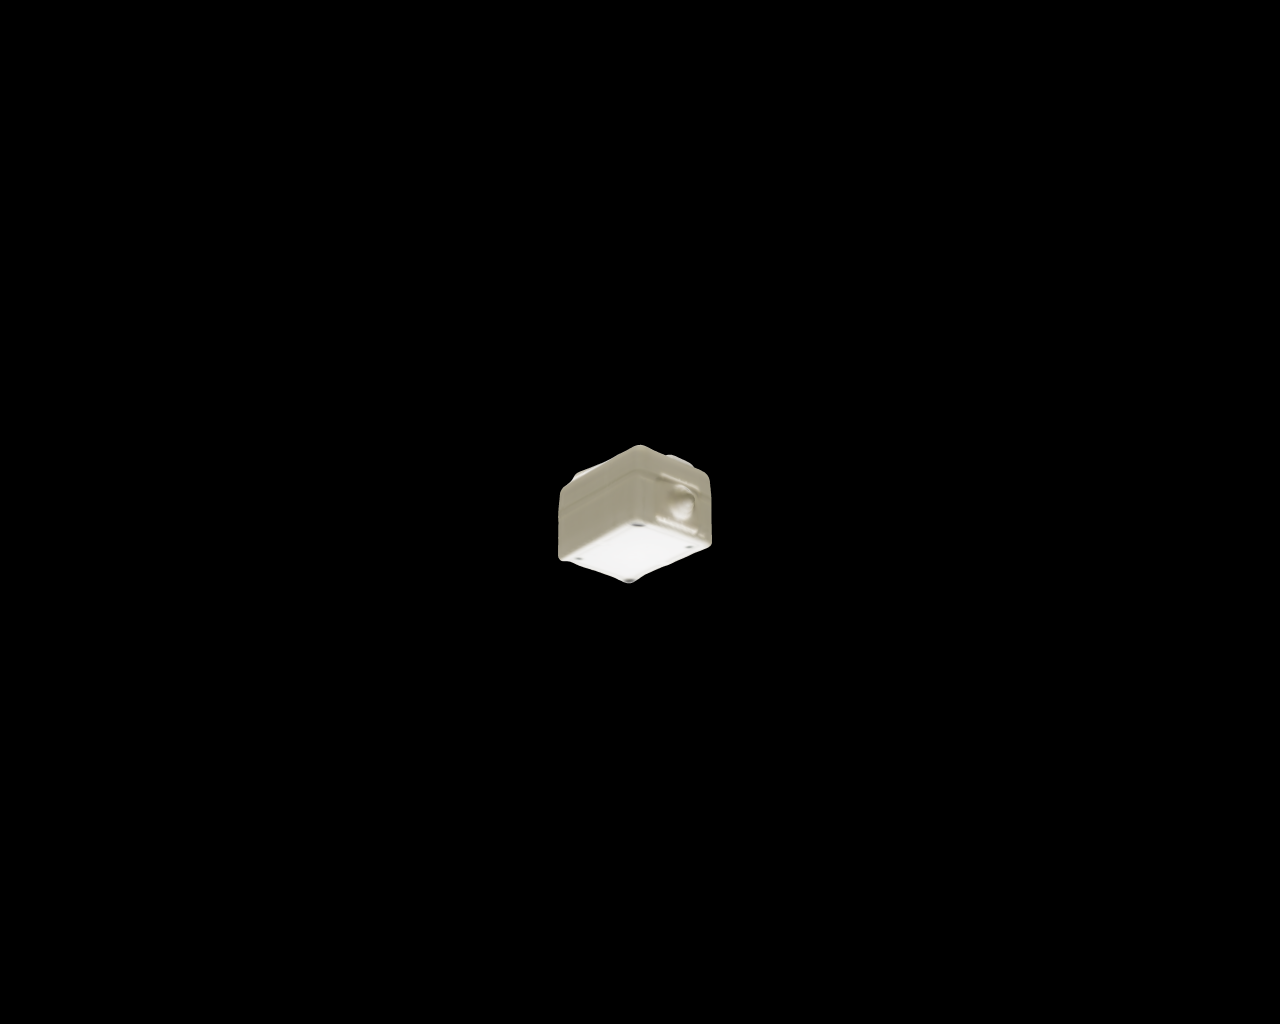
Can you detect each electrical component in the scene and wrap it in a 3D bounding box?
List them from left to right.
[{"bbox_3d":[0.001,-0.003,0.650,0.062,0.061,0.096,21,-33,-36],"label":"electrical component"}]
